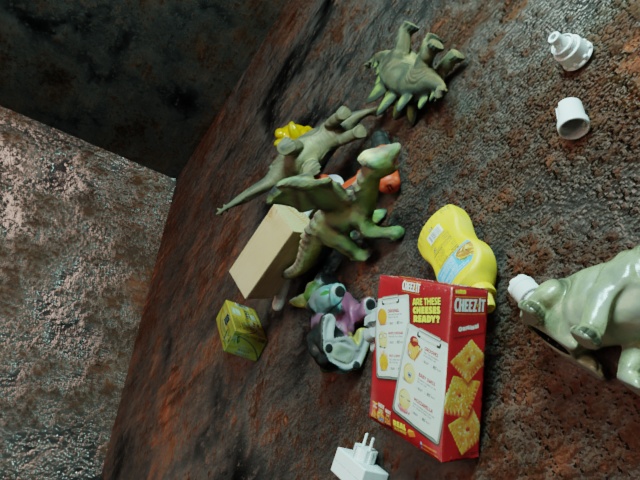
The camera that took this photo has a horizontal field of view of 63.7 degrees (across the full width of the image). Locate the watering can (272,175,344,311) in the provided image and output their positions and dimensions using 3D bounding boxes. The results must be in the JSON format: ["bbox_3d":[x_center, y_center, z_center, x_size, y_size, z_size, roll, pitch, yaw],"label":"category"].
[{"bbox_3d":[-0.052,-0.016,1.260,0.103,0.345,0.228,25,12,-28],"label":"watering can"}]

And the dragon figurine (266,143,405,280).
[{"bbox_3d":[0.003,-0.050,0.995,0.405,0.125,0.239,-32,-51,27],"label":"dragon figurine"}]
